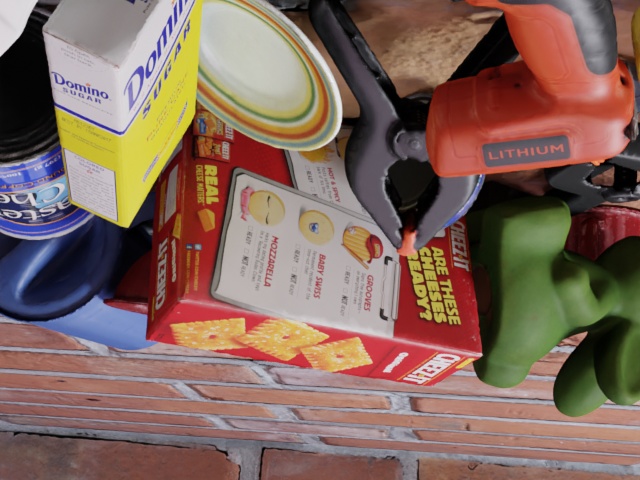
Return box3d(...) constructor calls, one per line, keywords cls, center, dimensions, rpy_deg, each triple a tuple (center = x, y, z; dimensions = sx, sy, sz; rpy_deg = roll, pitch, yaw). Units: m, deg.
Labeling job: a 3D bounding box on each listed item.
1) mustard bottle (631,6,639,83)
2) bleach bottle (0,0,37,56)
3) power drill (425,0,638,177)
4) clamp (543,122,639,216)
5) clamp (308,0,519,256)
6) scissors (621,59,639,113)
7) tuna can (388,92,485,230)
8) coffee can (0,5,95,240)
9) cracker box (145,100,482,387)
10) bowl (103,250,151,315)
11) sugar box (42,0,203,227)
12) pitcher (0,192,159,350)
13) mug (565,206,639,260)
box3d(cls="mustard bottle", center=(0.228, -0.067, 0.584), dimensions=(0.096, 0.058, 0.191), rpy_deg=(-10, 150, 17))
box3d(cls="bleach bottle", center=(-0.184, -0.098, 0.478), dimensions=(0.251, 0.068, 0.102), rpy_deg=(-26, 161, 25))
box3d(cls="power drill", center=(0.066, -0.105, 0.478), dimensions=(0.185, 0.057, 0.187), rpy_deg=(-5, 146, 17))
box3d(cls="clamp", center=(0.201, -0.043, 0.732), dimensions=(0.165, 0.036, 0.209), rpy_deg=(-7, 167, 33))
box3d(cls="clamp", center=(0.063, -0.067, 0.598), dimensions=(0.120, 0.039, 0.171), rpy_deg=(0, 129, 14))
box3d(cls="scissors", center=(0.216, -0.087, 0.641), dimensions=(0.202, 0.016, 0.096), rpy_deg=(3, 165, 5))
box3d(cls="tuna can", center=(0.067, -0.049, 0.687), dimensions=(0.033, 0.086, 0.086), rpy_deg=(16, 160, -36))
box3d(cls="coffee can", center=(-0.185, -0.069, 0.662), dimensions=(0.102, 0.103, 0.140), rpy_deg=(6, 163, -4))
box3d(cls="cracker box", center=(-0.005, 0.001, 0.720), dimensions=(0.213, 0.164, 0.072), rpy_deg=(13, 147, -24))
box3d(cls="bowl", center=(-0.085, 0.036, 0.838), dimensions=(0.162, 0.055, 0.162), rpy_deg=(8, 172, 1))
box3d(cls="sugar box", center=(-0.098, -0.085, 0.560), dimensions=(0.048, 0.093, 0.176), rpy_deg=(26, 156, 0))
box3d(cls="pitcher", center=(-0.191, 0.025, 0.951), dimensions=(0.149, 0.145, 0.242), rpy_deg=(22, 171, 14))
box3d(cls="mug", center=(0.230, 0.021, 0.876), dimensions=(0.093, 0.081, 0.117), rpy_deg=(-1, 162, 20))
